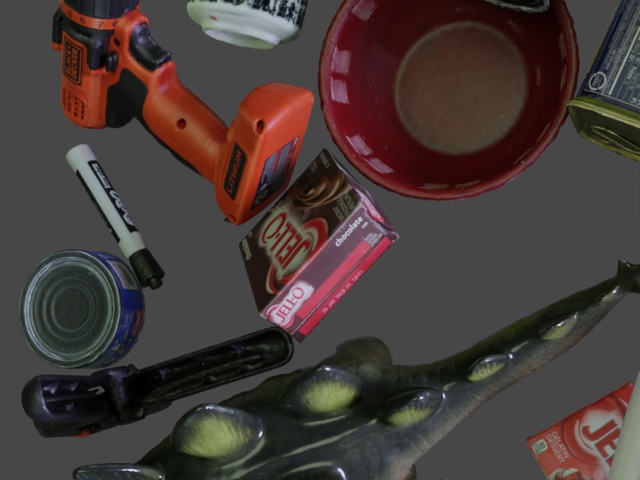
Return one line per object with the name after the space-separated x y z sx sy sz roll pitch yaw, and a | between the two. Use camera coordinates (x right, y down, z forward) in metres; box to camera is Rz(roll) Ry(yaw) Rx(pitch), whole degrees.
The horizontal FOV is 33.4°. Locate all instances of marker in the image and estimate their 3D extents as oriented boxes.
-0.146 -0.016 0.763 0.020 0.020 0.121 -36 74 13 | marker

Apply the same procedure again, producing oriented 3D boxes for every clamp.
-0.135 0.100 0.673 0.210 0.164 0.036 -28 73 51 | clamp

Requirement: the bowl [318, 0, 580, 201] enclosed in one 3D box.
0.083 -0.101 0.670 0.162 0.055 0.162 -2 84 19 | bowl

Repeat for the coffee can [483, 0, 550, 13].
0.108 -0.211 0.586 0.103 0.102 0.140 26 94 20 | coffee can

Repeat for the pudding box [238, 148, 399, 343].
-0.004 0.001 0.666 0.039 0.113 0.090 40 100 -20 | pudding box

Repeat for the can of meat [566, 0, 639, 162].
0.187 -0.096 0.609 0.057 0.102 0.084 24 91 20 | can of meat

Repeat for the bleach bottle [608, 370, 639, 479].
0.186 0.139 0.549 0.103 0.067 0.251 28 114 29 | bleach bottle

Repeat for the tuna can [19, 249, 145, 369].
-0.170 0.049 0.758 0.086 0.033 0.086 -2 85 20 | tuna can

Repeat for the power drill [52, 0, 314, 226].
-0.094 -0.111 0.691 0.188 0.057 0.185 38 143 17 | power drill

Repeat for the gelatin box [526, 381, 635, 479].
0.174 0.138 0.621 0.073 0.030 0.089 -33 65 15 | gelatin box
